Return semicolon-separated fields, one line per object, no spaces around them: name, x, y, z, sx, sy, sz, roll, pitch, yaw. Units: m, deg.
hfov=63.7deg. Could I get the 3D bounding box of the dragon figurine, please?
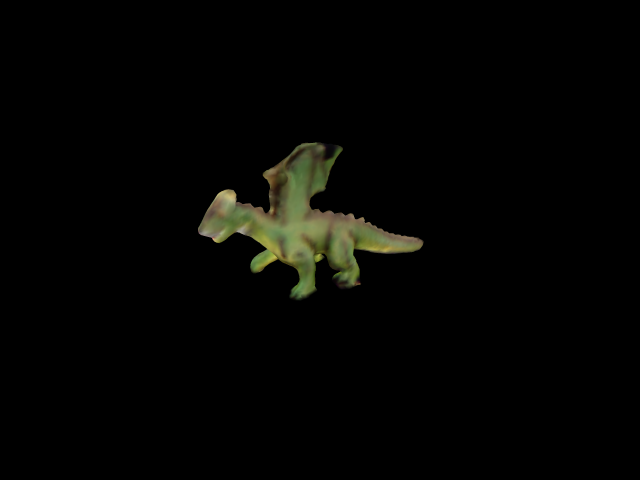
dragon figurine;0.003;-0.043;0.850;0.412;0.237;0.124;-14;33;-22
